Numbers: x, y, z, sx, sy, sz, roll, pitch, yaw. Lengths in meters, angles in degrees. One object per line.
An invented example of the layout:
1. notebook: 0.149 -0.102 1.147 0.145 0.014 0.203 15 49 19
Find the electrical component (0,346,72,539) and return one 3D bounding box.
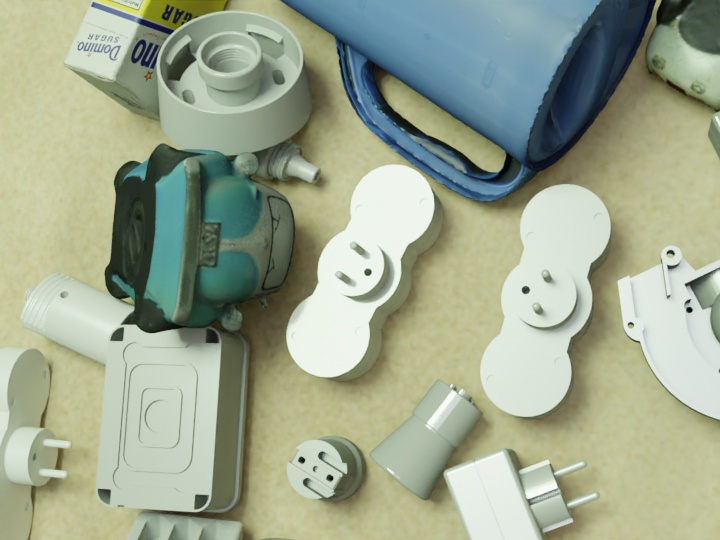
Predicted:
1. electrical component: -0.221 0.119 0.695 0.074 0.052 0.138 3 81 14

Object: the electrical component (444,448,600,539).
1. electrical component: 0.098 0.133 0.617 0.077 0.047 0.065 -23 76 9

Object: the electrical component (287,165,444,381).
1. electrical component: 0.000 0.000 0.650 0.052 0.074 0.138 26 87 17

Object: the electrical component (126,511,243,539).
1. electrical component: -0.108 0.194 0.654 0.066 0.047 0.076 5 111 3

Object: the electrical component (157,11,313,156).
1. electrical component: -0.080 -0.114 0.678 0.099 0.064 0.099 0 55 0

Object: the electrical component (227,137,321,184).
1. electrical component: -0.054 -0.074 0.698 0.061 0.035 0.035 27 87 15

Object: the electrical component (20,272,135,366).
1. electrical component: -0.185 0.031 0.707 0.081 0.043 0.043 22 86 17

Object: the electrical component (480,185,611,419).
1. electrical component: 0.107 0.017 0.621 0.052 0.074 0.138 15 84 16

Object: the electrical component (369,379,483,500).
1. electrical component: 0.042 0.098 0.641 0.044 0.044 0.065 37 85 17

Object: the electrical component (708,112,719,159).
1. electrical component: 0.247 -0.085 0.604 0.083 0.076 0.047 -24 75 9

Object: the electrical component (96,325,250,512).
1. electrical component: -0.114 0.092 0.671 0.078 0.057 0.113 0 80 14

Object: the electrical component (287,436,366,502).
1. electrical component: -0.021 0.120 0.649 0.040 0.046 0.040 -2 80 13

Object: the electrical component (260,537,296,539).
1. electrical component: -0.039 0.189 0.637 0.055 0.055 0.047 12 87 15
